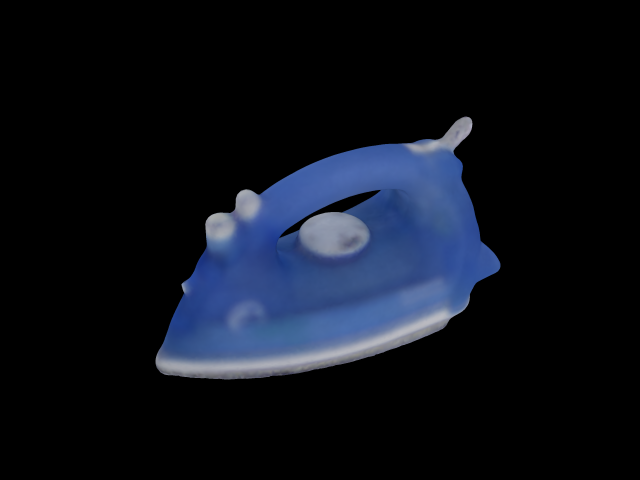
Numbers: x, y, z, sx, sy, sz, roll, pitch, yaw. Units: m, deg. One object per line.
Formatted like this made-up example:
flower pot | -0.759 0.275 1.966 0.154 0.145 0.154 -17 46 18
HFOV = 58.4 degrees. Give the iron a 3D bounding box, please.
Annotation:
iron | 0.004 0.001 0.400 0.259 0.141 0.118 -17 40 -22
